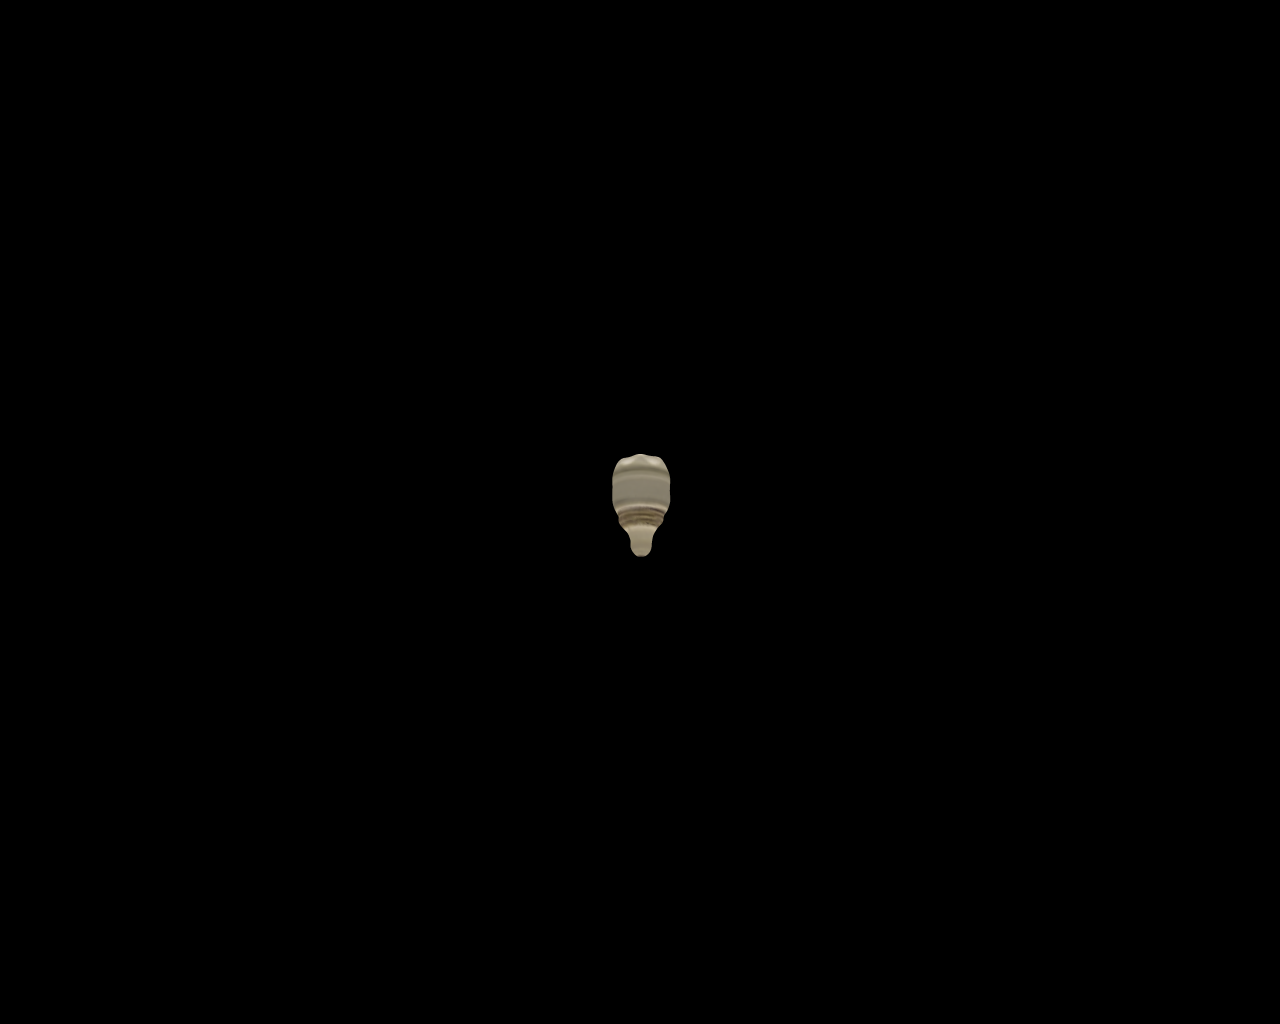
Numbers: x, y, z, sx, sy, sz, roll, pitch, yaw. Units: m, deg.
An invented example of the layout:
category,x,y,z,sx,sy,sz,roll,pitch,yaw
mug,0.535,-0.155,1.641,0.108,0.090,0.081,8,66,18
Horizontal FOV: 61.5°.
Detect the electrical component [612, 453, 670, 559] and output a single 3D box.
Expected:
category,x,y,z,sx,sy,sz,roll,pitch,yaw
electrical component,0.001,-0.003,0.650,0.035,0.061,0.035,0,-15,0
